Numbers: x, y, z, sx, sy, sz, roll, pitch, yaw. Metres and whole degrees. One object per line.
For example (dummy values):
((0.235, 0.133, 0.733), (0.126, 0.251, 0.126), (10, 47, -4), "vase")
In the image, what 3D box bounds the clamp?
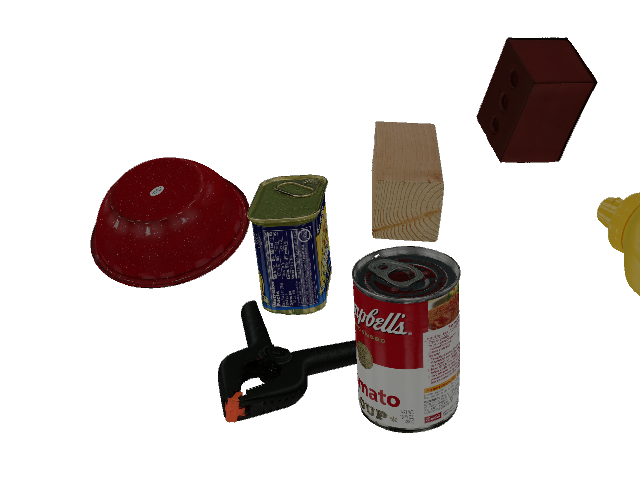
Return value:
((-0.038, 0.133, 1.133), (0.165, 0.036, 0.209), (12, 25, 12), "clamp")

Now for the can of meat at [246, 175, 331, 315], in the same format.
((-0.022, 0.003, 0.865), (0.057, 0.084, 0.102), (-3, 22, 7), "can of meat")

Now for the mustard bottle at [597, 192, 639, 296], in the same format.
((0.243, 0.017, 0.643), (0.096, 0.058, 0.192), (-24, 35, -25), "mustard bottle")

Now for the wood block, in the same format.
((0.120, -0.087, 1.504), (0.091, 0.090, 0.206), (3, 29, 0), "wood block")

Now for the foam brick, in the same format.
((0.154, -0.101, 0.771), (0.051, 0.053, 0.078), (-5, -42, -18), "foam brick")

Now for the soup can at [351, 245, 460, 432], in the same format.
((0.056, 0.064, 0.689), (0.068, 0.102, 0.068), (-3, 28, 1), "soup can")

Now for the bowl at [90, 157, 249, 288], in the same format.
((-0.152, -0.030, 1.033), (0.162, 0.162, 0.055), (0, -44, 13), "bowl")
